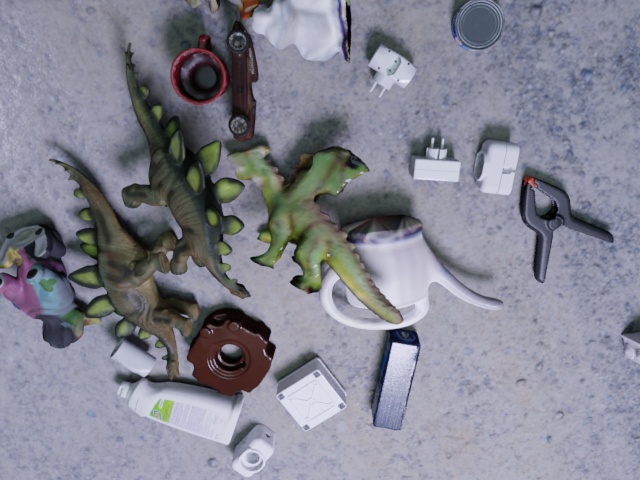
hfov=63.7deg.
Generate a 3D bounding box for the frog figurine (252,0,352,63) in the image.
[{"bbox_3d":[-0.029,-0.362,0.860,0.159,0.125,0.134,2,-28,10],"label":"frog figurine"}]

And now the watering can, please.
[{"bbox_3d":[0.167,0.059,0.974,0.347,0.222,0.105,-6,14,2],"label":"watering can"}]

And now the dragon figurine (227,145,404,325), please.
[{"bbox_3d":[0.003,-0.046,0.905,0.412,0.240,0.123,26,14,16],"label":"dragon figurine"}]
